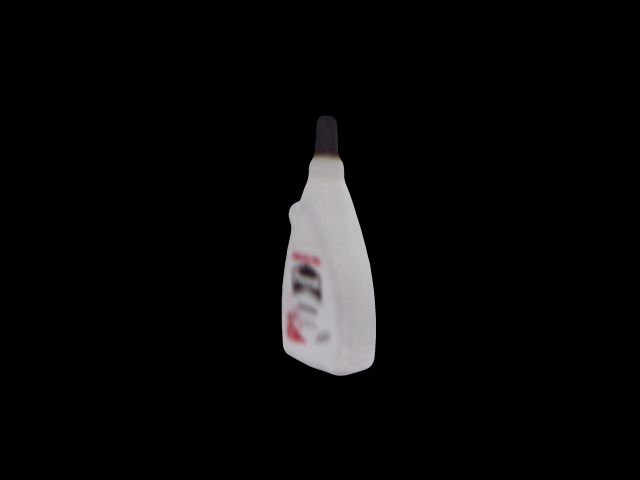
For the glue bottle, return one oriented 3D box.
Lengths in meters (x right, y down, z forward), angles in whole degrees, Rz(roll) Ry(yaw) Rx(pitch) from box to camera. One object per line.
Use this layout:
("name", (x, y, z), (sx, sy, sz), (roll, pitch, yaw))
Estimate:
("glue bottle", (0.004, 0.001, 0.400), (0.037, 0.173, 0.077), (-5, 8, -40))
